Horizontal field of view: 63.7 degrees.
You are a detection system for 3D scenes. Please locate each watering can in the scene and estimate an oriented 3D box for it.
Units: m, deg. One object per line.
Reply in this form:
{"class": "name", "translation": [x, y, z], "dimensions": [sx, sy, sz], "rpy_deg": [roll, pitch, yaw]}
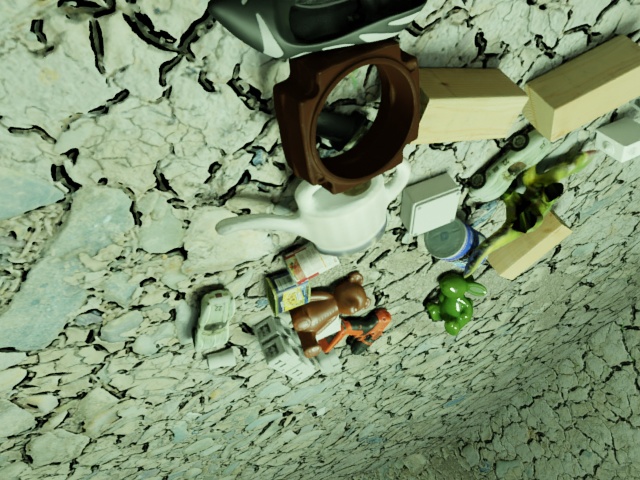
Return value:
{"class": "watering can", "translation": [0.003, -0.046, 0.916], "dimensions": [0.348, 0.106, 0.219], "rpy_deg": [-23, 147, -4]}

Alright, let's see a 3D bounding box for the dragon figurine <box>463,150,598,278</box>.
{"class": "dragon figurine", "translation": [0.492, -0.061, 1.206], "dimensions": [0.407, 0.124, 0.241], "rpy_deg": [-52, 147, 10]}

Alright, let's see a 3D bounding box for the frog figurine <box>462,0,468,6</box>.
{"class": "frog figurine", "translation": [0.119, -0.367, 0.613], "dimensions": [0.159, 0.125, 0.134], "rpy_deg": [17, 145, 0]}
